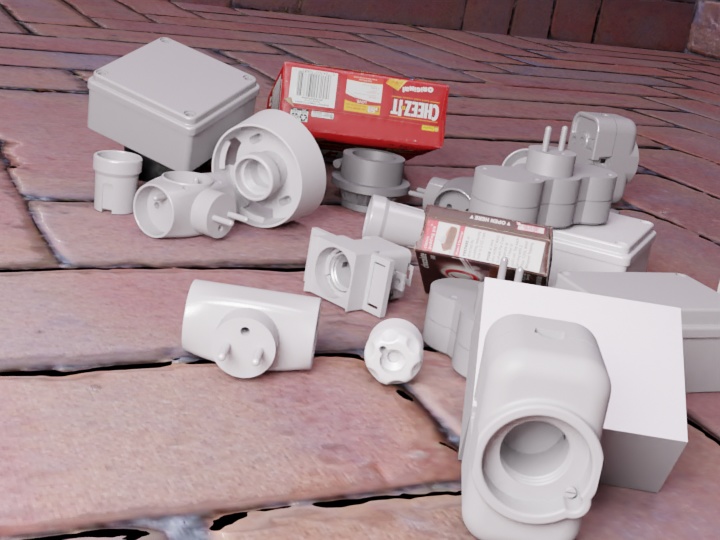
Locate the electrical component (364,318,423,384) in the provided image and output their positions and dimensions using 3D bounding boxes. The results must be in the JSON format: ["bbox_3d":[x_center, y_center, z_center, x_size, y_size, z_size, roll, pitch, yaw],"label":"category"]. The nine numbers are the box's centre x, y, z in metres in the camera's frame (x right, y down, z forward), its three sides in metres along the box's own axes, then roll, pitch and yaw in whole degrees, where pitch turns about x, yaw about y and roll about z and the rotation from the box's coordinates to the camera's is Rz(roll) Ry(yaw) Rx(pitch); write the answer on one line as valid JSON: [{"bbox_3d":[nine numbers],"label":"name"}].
[{"bbox_3d":[0.022,0.045,0.655,0.035,0.035,0.061,9,16,3],"label":"electrical component"}]

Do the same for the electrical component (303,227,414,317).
[{"bbox_3d":[0.000,0.000,0.775,0.081,0.042,0.064,25,21,40],"label":"electrical component"}]

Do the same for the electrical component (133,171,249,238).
[{"bbox_3d":[-0.126,-0.049,0.863,0.079,0.044,0.077,18,20,29],"label":"electrical component"}]

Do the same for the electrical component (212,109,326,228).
[{"bbox_3d":[-0.076,-0.086,0.920,0.099,0.099,0.064,16,26,23],"label":"electrical component"}]

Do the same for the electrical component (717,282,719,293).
[{"bbox_3d":[0.317,0.027,0.772,0.113,0.078,0.057,18,23,27],"label":"electrical component"}]

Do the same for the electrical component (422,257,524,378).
[{"bbox_3d":[0.088,0.030,0.668,0.052,0.073,0.138,0,19,-24],"label":"electrical component"}]

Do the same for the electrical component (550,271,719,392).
[{"bbox_3d":[0.185,0.039,0.709,0.113,0.057,0.078,1,19,-22],"label":"electrical component"}]

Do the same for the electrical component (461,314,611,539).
[{"bbox_3d":[0.078,0.075,0.487,0.054,0.095,0.059,9,18,2],"label":"electrical component"}]

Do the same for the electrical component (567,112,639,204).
[{"bbox_3d":[0.266,-0.123,1.184,0.059,0.095,0.054,1,19,-22],"label":"electrical component"}]

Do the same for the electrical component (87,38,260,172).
[{"bbox_3d":[-0.162,-0.144,0.933,0.109,0.056,0.108,26,38,15],"label":"electrical component"}]

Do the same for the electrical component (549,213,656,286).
[{"bbox_3d":[0.172,-0.014,0.870,0.109,0.056,0.109,16,19,22],"label":"electrical component"}]

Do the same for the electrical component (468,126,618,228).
[{"bbox_3d":[0.144,-0.074,0.822,0.138,0.073,0.052,-7,23,-39],"label":"electrical component"}]

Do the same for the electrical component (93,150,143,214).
[{"bbox_3d":[-0.204,-0.074,0.902,0.040,0.046,0.040,8,18,-2],"label":"electrical component"}]

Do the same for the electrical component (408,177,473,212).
[{"bbox_3d":[0.085,-0.064,1.006,0.079,0.044,0.077,16,19,24],"label":"electrical component"}]

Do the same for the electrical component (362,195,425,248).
[{"bbox_3d":[0.029,-0.040,0.915,0.046,0.040,0.040,13,17,-5],"label":"electrical component"}]

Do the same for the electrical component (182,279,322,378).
[{"bbox_3d":[-0.065,0.038,0.624,0.077,0.043,0.079,8,18,0],"label":"electrical component"}]

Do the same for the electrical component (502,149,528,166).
[{"bbox_3d":[0.154,-0.076,1.053,0.079,0.044,0.077,-23,-28,18],"label":"electrical component"}]

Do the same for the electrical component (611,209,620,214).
[{"bbox_3d":[0.213,-0.048,1.020,0.065,0.044,0.044,18,20,15],"label":"electrical component"}]
